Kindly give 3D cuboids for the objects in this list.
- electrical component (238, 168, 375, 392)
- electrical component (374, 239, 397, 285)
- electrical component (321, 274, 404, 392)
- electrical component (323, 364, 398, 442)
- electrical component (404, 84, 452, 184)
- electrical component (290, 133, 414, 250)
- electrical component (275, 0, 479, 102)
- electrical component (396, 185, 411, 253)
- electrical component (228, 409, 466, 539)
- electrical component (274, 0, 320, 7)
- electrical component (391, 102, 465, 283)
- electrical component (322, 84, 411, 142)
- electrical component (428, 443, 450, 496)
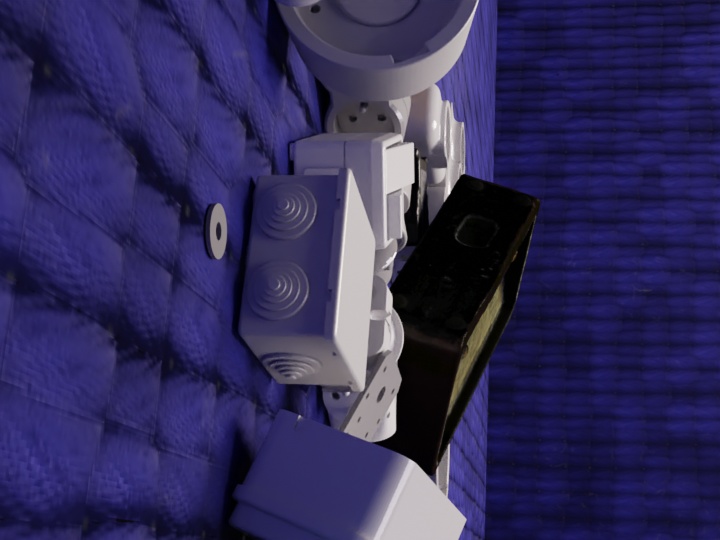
[{"bbox_3d":[-0.025,0.007,0.540,0.099,0.048,0.099,68,24,-66],"label":"electrical component"},{"bbox_3d":[0.000,0.000,0.703,0.062,0.048,0.048,90,7,-51],"label":"electrical component"},{"bbox_3d":[-0.006,0.035,0.630,0.057,0.058,0.078,60,32,-66],"label":"electrical component"},{"bbox_3d":[-0.002,0.074,0.692,0.079,0.043,0.077,-54,144,-73],"label":"electrical component"},{"bbox_3d":[0.046,-0.114,0.909,0.095,0.059,0.053,71,22,-63],"label":"electrical component"},{"bbox_3d":[-0.003,-0.047,0.627,0.096,0.061,0.061,-47,136,-76],"label":"electrical component"},{"bbox_3d":[0.010,-0.143,0.580,0.060,0.108,0.108,79,14,-74],"label":"electrical component"},{"bbox_3d":[0.013,-0.044,0.768,0.045,0.045,0.055,77,16,-54],"label":"electrical component"},{"bbox_3d":[-0.004,0.121,0.519,0.057,0.078,0.113,-64,151,-18],"label":"electrical component"},{"bbox_3d":[-0.032,-0.159,0.515,0.065,0.044,0.044,83,12,-60],"label":"electrical component"},{"bbox_3d":[0.062,-0.072,1.001,0.089,0.062,0.150,76,17,-55],"label":"electrical component"},{"bbox_3d":[0.003,-0.145,0.682,0.073,0.052,0.138,-77,164,-52],"label":"electrical component"},{"bbox_3d":[0.039,0.151,0.880,0.108,0.060,0.108,1,90,-80],"label":"electrical component"}]
